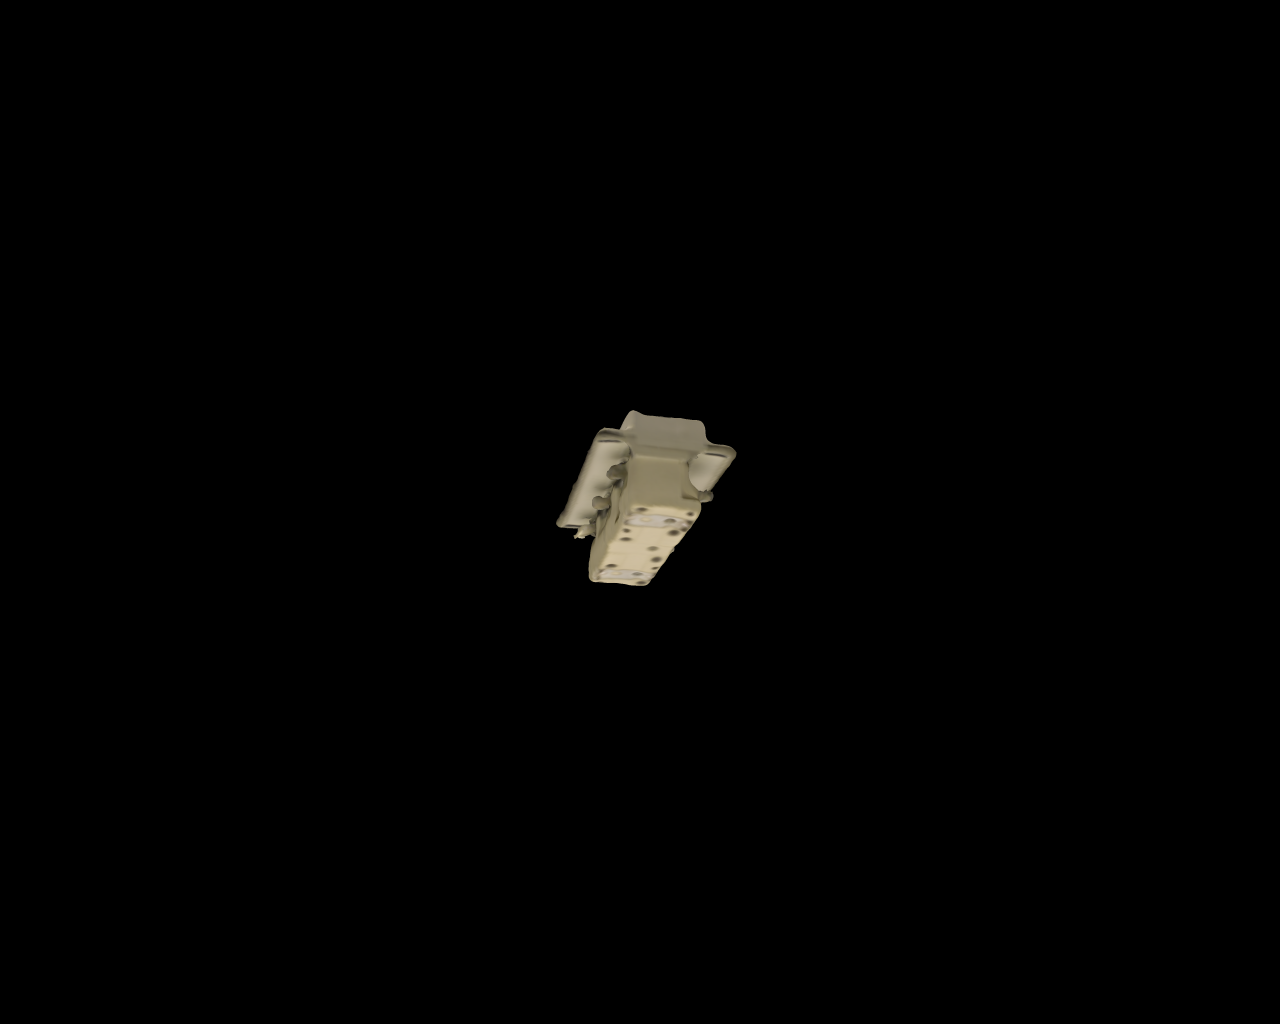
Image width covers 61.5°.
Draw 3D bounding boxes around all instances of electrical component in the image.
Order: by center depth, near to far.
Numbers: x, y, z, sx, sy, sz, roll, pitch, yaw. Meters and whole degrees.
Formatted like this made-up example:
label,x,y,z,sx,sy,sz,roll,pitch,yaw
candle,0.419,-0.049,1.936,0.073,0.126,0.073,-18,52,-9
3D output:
label,x,y,z,sx,sy,sz,roll,pitch,yaw
electrical component,0.001,-0.003,0.650,0.079,0.063,0.121,7,-27,-14
